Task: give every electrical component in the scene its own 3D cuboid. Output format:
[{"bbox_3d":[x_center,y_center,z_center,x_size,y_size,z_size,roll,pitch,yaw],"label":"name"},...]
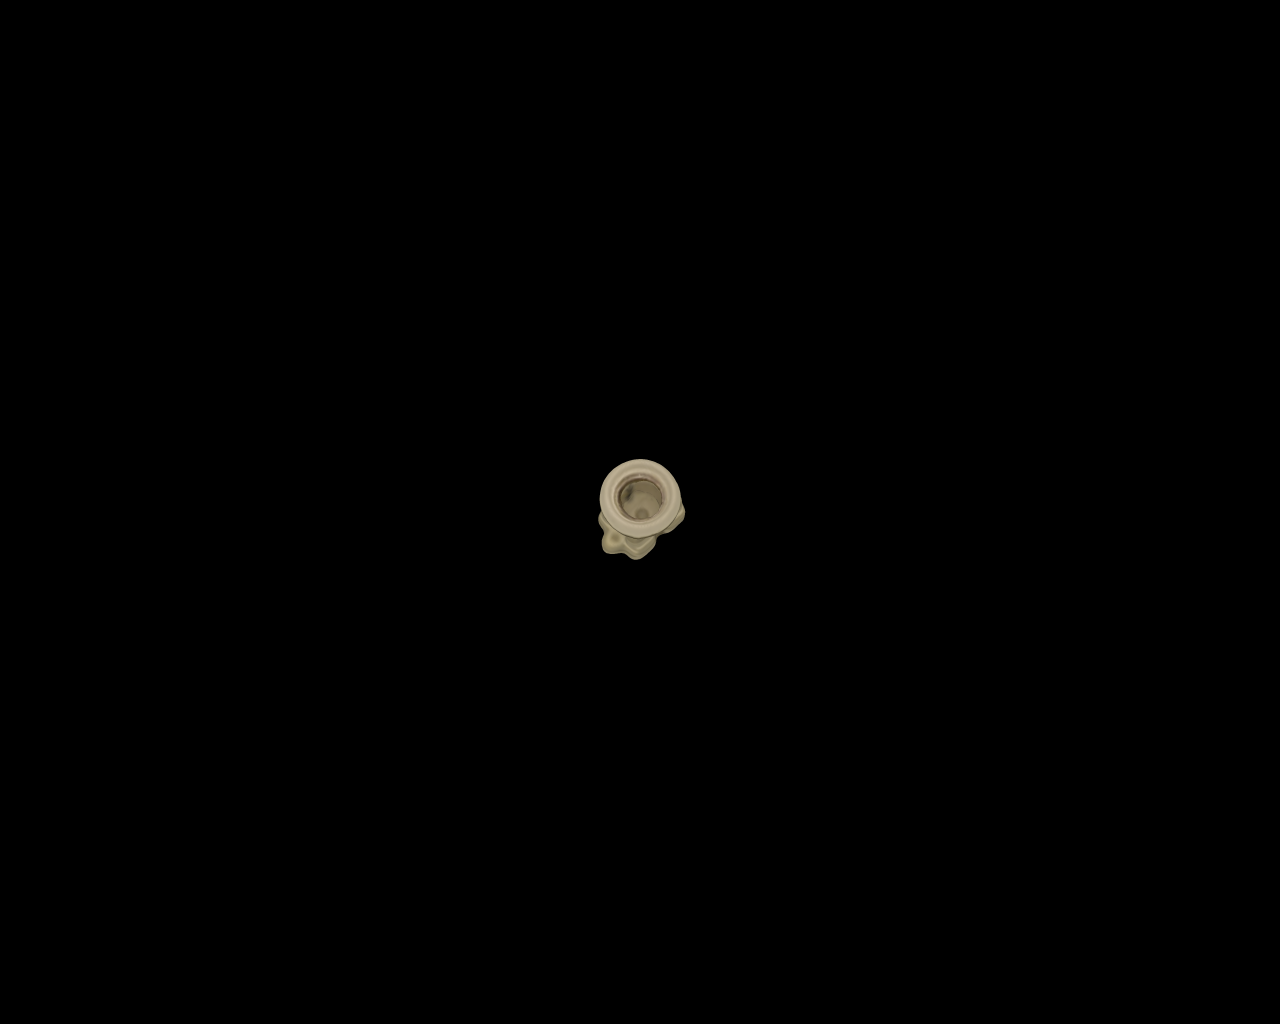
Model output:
[{"bbox_3d":[0.001,-0.003,0.650,0.066,0.048,0.055,-43,-12,-11],"label":"electrical component"}]
